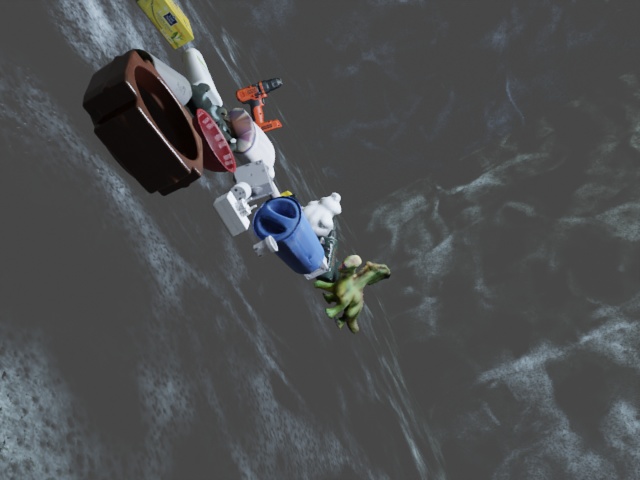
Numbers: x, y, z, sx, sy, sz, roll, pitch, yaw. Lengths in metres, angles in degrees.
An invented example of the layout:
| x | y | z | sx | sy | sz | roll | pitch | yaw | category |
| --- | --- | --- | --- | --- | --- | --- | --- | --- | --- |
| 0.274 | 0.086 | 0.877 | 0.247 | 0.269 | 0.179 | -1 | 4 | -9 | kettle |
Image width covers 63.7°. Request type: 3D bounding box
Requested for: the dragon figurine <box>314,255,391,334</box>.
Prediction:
| x | y | z | sx | sy | sz | roll | pitch | yaw | category |
| --- | --- | --- | --- | --- | --- | --- | --- | --- | --- |
| 0.132 | 0.172 | 1.696 | 0.403 | 0.242 | 0.125 | 50 | 10 | -51 | dragon figurine |

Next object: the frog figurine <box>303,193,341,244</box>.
| x | y | z | sx | sy | sz | roll | pitch | yaw | category |
| --- | --- | --- | --- | --- | --- | --- | --- | --- | --- |
| 0.005 | -0.086 | 1.704 | 0.122 | 0.157 | 0.140 | 21 | 28 | -31 | frog figurine |

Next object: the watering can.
| x | y | z | sx | sy | sz | roll | pitch | yaw | category |
| --- | --- | --- | --- | --- | --- | --- | --- | --- | --- |
| -0.184 | -0.237 | 1.485 | 0.221 | 0.103 | 0.354 | 47 | 17 | -59 | watering can |
